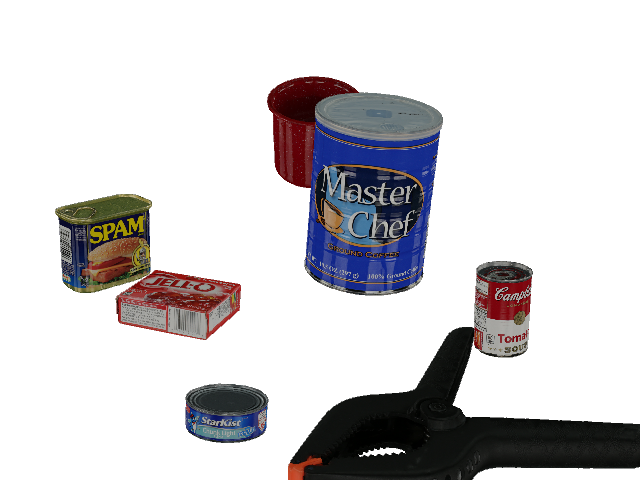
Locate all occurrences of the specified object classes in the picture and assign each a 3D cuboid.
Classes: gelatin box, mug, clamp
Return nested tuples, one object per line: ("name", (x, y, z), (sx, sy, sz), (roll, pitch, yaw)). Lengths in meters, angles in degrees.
("gelatin box", (-0.125, 0.055, 0.949), (0.089, 0.030, 0.073), (9, 20, 18))
("mug", (0.005, -0.109, 1.072), (0.117, 0.081, 0.093), (-14, 40, -17))
("clamp", (0.065, 0.107, 0.628), (0.209, 0.036, 0.165), (-10, 24, -27))

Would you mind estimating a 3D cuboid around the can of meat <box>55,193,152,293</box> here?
("can of meat", (-0.231, 0.003, 1.151), (0.101, 0.084, 0.058), (-16, 26, -41))

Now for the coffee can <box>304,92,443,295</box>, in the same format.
("coffee can", (0.042, -0.040, 0.880), (0.103, 0.140, 0.103), (4, 25, -2))

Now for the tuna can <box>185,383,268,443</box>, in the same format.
("tuna can", (-0.097, 0.179, 1.105), (0.086, 0.034, 0.086), (3, 12, -1))

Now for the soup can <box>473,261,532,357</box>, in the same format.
("soup can", (0.223, 0.084, 1.309), (0.068, 0.102, 0.068), (0, 19, 0))
